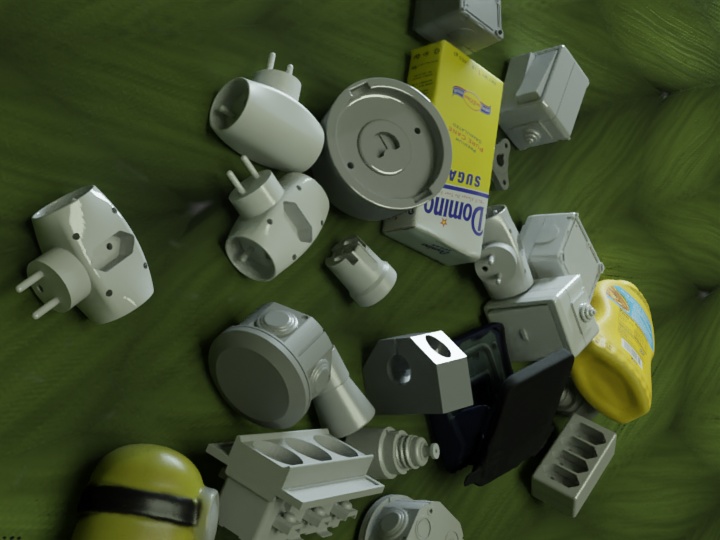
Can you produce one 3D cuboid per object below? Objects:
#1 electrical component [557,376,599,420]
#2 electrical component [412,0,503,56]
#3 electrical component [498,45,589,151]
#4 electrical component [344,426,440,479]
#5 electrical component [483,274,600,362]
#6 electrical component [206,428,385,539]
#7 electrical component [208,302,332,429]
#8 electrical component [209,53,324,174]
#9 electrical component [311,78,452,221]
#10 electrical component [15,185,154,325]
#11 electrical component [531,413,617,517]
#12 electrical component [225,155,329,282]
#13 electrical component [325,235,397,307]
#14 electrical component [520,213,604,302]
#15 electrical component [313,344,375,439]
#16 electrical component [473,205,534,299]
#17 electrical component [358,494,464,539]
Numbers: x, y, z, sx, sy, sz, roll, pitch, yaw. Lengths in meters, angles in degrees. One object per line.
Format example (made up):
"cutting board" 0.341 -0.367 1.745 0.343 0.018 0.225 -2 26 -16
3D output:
"electrical component" 0.205 0.123 1.052 0.078 0.040 0.040 21 69 -43
"electrical component" 0.086 -0.248 0.971 0.062 0.061 0.096 24 59 -43
"electrical component" 0.172 -0.165 1.045 0.061 0.062 0.096 45 54 -33
"electrical component" 0.024 0.141 0.833 0.040 0.078 0.040 23 63 -59
"electrical component" 0.170 0.046 0.985 0.061 0.096 0.061 -36 110 -44
"electrical component" -0.047 0.149 0.740 0.121 0.079 0.063 12 102 -63
"electrical component" -0.061 0.066 0.749 0.051 0.080 0.080 -44 115 -47
"electrical component" -0.065 -0.122 0.798 0.077 0.043 0.079 27 65 -42
"electrical component" 0.012 -0.091 0.855 0.108 0.060 0.108 7 73 -23
"electrical component" -0.176 0.000 0.660 0.079 0.043 0.077 -43 115 -41
"electrical component" 0.205 0.196 1.034 0.083 0.047 0.075 -49 150 -29
"electrical component" -0.069 -0.046 0.782 0.079 0.043 0.077 56 49 -24
"electrical component" 0.000 0.000 0.853 0.046 0.040 0.040 47 53 -24
"electrical component" 0.192 -0.002 1.047 0.096 0.061 0.061 56 48 -36
"electrical component" -0.022 0.089 0.815 0.044 0.044 0.065 -39 108 -43
"electrical component" 0.124 -0.010 0.971 0.079 0.043 0.077 -63 133 -68
"electrical component" 0.040 0.220 0.854 0.080 0.051 0.080 9 78 -46
